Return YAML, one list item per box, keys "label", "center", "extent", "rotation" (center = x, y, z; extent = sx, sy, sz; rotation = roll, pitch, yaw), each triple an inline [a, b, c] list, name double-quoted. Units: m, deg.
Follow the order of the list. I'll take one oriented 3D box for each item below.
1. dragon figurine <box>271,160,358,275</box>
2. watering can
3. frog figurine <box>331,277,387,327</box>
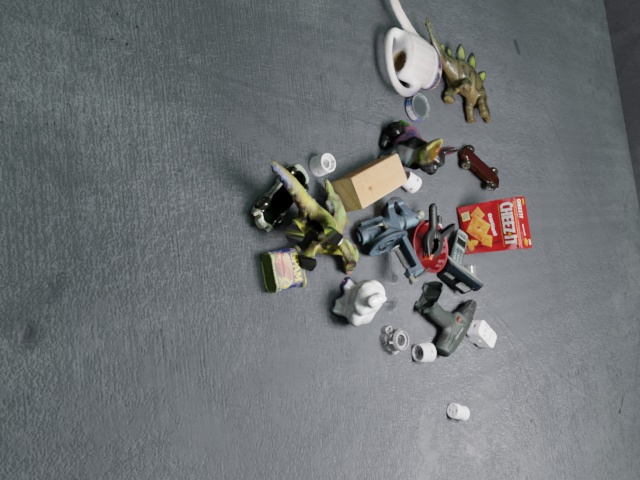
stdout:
- label: "dragon figurine"
  center: [0.004, -0.064, 1.268]
  extent: [0.248, 0.121, 0.404]
  rotation: [-75, 144, -59]
- label: "watering can"
  center: [0.284, -0.607, 1.613]
  extent: [0.224, 0.103, 0.351]
  rotation: [9, 77, -39]
- label: "frog figurine"
  center: [0.121, 0.156, 1.304]
  extent: [0.139, 0.158, 0.121]
  rotation: [-39, 109, -37]
